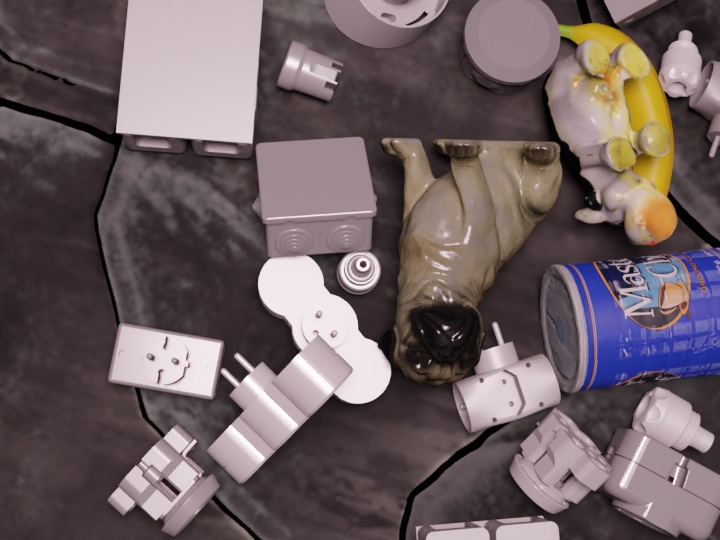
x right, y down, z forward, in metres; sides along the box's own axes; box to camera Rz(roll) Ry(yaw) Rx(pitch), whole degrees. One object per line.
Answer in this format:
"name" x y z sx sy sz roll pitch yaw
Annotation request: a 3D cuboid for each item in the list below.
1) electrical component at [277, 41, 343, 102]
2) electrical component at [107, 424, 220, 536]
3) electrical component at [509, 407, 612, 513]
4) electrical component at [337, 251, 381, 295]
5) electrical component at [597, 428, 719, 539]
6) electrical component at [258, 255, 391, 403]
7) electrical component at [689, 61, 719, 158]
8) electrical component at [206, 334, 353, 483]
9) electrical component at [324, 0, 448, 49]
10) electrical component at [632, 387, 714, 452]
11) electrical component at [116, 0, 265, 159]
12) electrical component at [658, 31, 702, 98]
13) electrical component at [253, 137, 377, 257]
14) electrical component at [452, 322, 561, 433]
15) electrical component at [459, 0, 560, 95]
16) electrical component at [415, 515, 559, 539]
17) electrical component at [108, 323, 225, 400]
"electrical component" -0.042 -0.164 0.897 0.046 0.040 0.040 20 81 -8
"electrical component" -0.146 0.167 0.832 0.057 0.058 0.078 42 81 4
"electrical component" 0.157 0.155 0.855 0.058 0.078 0.057 35 104 -28
"electrical component" 0.000 0.000 0.866 0.035 0.061 0.035 1 82 -5
"electrical component" 0.241 0.176 0.866 0.095 0.053 0.059 29 81 -1
"electrical component" -0.028 0.045 0.851 0.052 0.073 0.138 -38 87 -9
"electrical component" 0.322 -0.129 0.921 0.077 0.044 0.079 22 81 -2
"electrical component" -0.075 0.096 0.826 0.074 0.052 0.138 44 116 2
"electrical component" 0.025 -0.241 0.913 0.099 0.064 0.099 2 83 -19
"electrical component" 0.259 0.127 0.880 0.062 0.043 0.043 30 81 -1
"electrical component" -0.134 -0.190 0.881 0.105 0.060 0.186 4 82 -4
"electrical component" 0.279 -0.181 0.931 0.035 0.035 0.061 18 62 -2
"electrical component" -0.036 -0.057 0.860 0.100 0.048 0.099 -4 48 -6
"electrical component" 0.113 0.083 0.873 0.077 0.043 0.079 -17 84 -7
"electrical component" 0.124 -0.191 0.909 0.080 0.051 0.080 1 82 -5
"electrical component" 0.106 0.292 0.835 0.105 0.060 0.186 -4 82 -6
"electrical component" -0.151 0.071 0.835 0.083 0.075 0.047 10 81 -4
